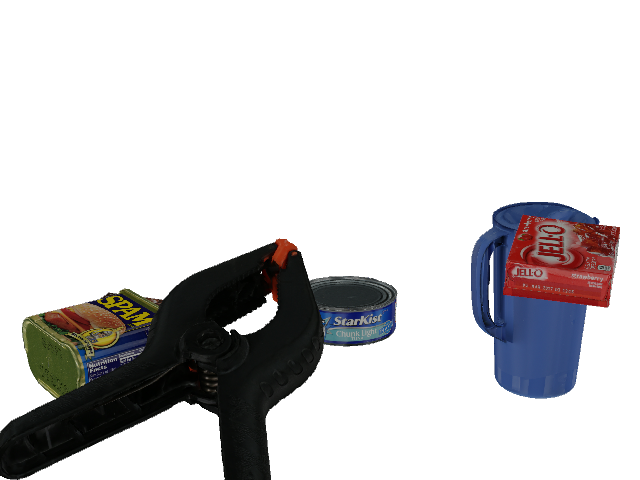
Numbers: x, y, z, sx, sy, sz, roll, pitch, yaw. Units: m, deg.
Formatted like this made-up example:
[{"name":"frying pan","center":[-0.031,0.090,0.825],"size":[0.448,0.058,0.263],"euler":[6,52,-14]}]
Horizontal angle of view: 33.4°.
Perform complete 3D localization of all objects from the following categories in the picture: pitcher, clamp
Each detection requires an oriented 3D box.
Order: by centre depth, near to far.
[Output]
[{"name":"clamp","center":[-0.041,0.063,0.460],"size":[0.120,0.039,0.171],"euler":[26,48,20]},{"name":"pitcher","center":[0.277,0.080,1.390],"size":[0.149,0.243,0.144],"euler":[5,20,16]}]

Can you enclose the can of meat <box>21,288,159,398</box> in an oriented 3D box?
[{"name":"can of meat","center":[-0.159,0.080,0.779],"size":[0.083,0.057,0.102],"euler":[-14,22,-35]}]

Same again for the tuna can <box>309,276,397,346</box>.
[{"name":"tuna can","center":[0.021,0.058,0.889],"size":[0.086,0.034,0.086],"euler":[0,16,0]}]

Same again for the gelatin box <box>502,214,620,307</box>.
[{"name":"gelatin box","center":[0.175,0.013,0.768],"size":[0.073,0.030,0.089],"euler":[8,25,16]}]

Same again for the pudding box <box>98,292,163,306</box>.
[{"name":"pudding box","center":[-0.213,0.096,1.206],"size":[0.114,0.039,0.090],"euler":[4,18,19]}]
